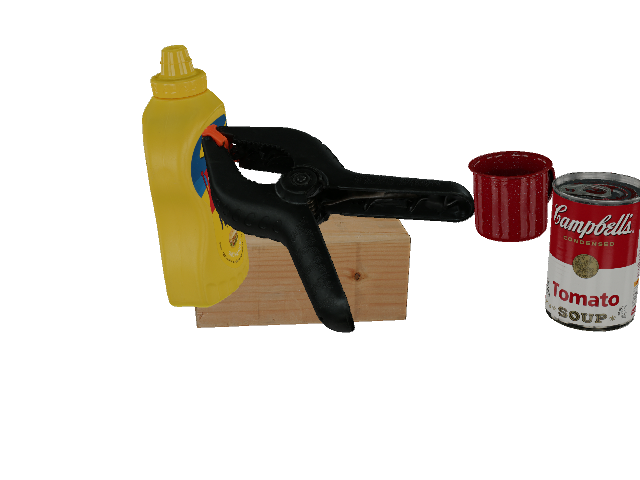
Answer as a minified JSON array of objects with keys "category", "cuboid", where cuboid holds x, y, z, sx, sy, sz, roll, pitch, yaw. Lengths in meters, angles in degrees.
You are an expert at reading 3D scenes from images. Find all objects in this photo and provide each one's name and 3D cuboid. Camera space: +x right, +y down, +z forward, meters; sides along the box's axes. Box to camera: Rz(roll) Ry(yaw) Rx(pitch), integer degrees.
[{"category":"mustard bottle","cuboid":[-0.097,-0.052,0.810,0.058,0.191,0.096,1,24,18]},{"category":"soup can","cuboid":[0.202,0.007,0.787,0.068,0.102,0.068,-1,21,0]},{"category":"wood block","cuboid":[-0.022,0.027,1.061,0.206,0.091,0.090,-1,20,-8]},{"category":"clamp","cuboid":[-0.011,-0.015,0.619,0.172,0.039,0.120,21,48,27]},{"category":"mug","cuboid":[0.225,-0.053,1.218,0.117,0.081,0.093,-22,27,-35]}]
